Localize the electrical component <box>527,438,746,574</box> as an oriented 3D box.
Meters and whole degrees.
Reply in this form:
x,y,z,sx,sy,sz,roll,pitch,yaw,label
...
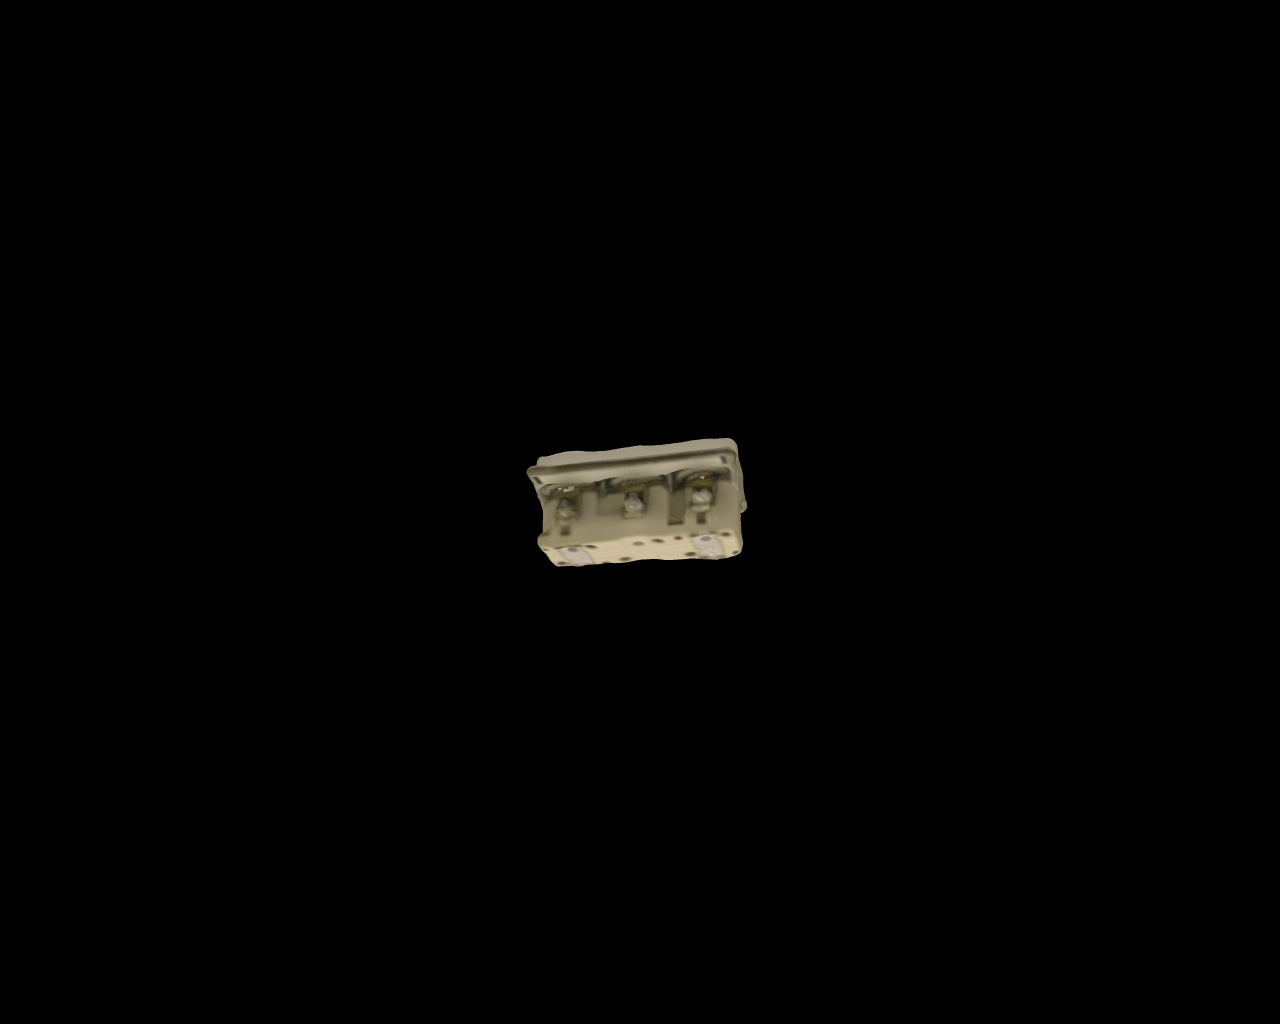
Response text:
x,y,z,sx,sy,sz,roll,pitch,yaw,label
0.001,-0.003,0.650,0.121,0.063,0.078,-4,-24,9,electrical component
